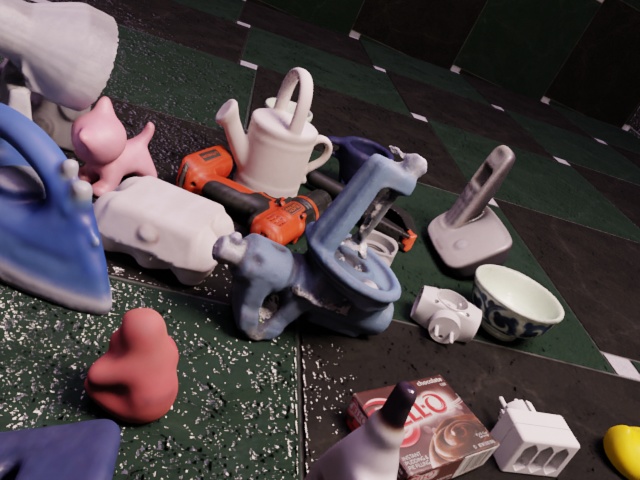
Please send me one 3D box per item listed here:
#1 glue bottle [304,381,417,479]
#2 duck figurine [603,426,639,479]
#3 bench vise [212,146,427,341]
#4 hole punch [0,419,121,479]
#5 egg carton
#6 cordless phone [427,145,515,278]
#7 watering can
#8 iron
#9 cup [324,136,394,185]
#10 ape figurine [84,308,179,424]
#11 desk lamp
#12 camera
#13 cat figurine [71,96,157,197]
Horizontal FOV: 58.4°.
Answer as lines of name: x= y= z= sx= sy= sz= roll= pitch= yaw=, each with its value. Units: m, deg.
glue bottle: x=0.023 y=0.155 z=0.363 sx=0.037 sy=0.173 sz=0.078 roll=12 pitch=29 yaw=-17
duck figurine: x=0.360 y=0.212 z=0.596 sx=0.104 sy=0.086 sz=0.077 roll=21 pitch=28 yaw=-1
bench vise: x=0.011 y=0.009 z=0.564 sx=0.208 sy=0.220 sz=0.121 roll=-3 pitch=36 yaw=-39
hole punch: x=-0.169 y=0.156 z=0.313 sx=0.101 sy=0.091 sz=0.108 roll=14 pitch=28 yaw=-14
egg carton: x=-0.173 y=-0.013 z=0.634 sx=0.150 sy=0.069 sz=0.107 roll=22 pitch=28 yaw=1
cordless phone: x=0.245 y=-0.043 z=0.860 sx=0.094 sy=0.185 sz=0.147 roll=12 pitch=29 yaw=-17
watering can: x=-0.061 y=-0.155 z=0.830 sx=0.173 sy=0.194 sz=0.100 roll=-7 pitch=39 yaw=-42
iron: x=-0.280 y=-0.051 z=0.548 sx=0.257 sy=0.141 sz=0.119 roll=31 pitch=29 yaw=18
cup: x=0.052 y=-0.116 z=0.950 sx=0.118 sy=0.095 sz=0.091 roll=19 pitch=28 yaw=-6
ape figurine: x=-0.141 y=0.091 z=0.447 sx=0.078 sy=0.092 sz=0.076 roll=-6 pitch=38 yaw=-42
desk lamp: x=-0.348 y=-0.177 z=0.644 sx=0.204 sy=0.213 sz=0.117 roll=-3 pitch=37 yaw=-39
camera: x=-0.383 y=-0.206 z=0.793 sx=0.143 sy=0.101 sz=0.136 roll=15 pitch=28 yaw=-13
cat figurine: x=-0.256 y=-0.118 z=0.709 sx=0.067 sy=0.118 sz=0.128 roll=34 pitch=30 yaw=22
